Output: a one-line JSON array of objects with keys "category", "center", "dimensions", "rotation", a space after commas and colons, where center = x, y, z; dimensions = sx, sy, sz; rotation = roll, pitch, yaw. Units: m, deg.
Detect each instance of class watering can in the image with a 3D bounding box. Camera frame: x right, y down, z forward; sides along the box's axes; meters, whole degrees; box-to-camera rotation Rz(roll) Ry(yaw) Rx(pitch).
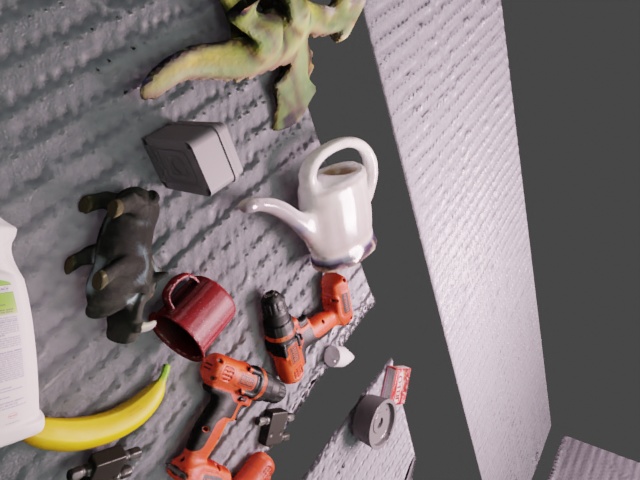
[{"category": "watering can", "center": [0.003, -0.044, 0.871], "dimensions": [0.353, 0.104, 0.220], "rotation": [-35, 123, -44]}]

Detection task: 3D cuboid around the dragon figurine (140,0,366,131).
[{"category": "dragon figurine", "center": [-0.067, -0.264, 0.762], "dimensions": [0.416, 0.123, 0.237], "rotation": [-51, 142, -20]}]
